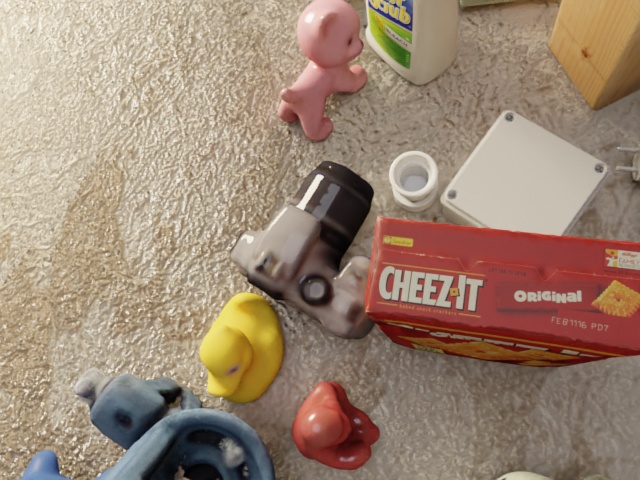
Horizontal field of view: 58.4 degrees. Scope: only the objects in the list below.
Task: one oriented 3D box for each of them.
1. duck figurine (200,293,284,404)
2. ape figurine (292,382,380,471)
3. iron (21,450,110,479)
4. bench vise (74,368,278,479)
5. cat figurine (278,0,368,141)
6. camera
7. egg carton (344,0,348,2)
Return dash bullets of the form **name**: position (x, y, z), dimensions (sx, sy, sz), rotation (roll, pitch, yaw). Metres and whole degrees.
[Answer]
- **duck figurine**: position (-0.079, 0.098, 0.529), dimensions (0.077, 0.086, 0.104), rotation (6, 78, 13)
- **ape figurine**: position (0.008, 0.161, 0.493), dimensions (0.076, 0.092, 0.078), rotation (-10, 74, 9)
- **iron**: position (-0.251, 0.322, 0.480), dimensions (0.118, 0.141, 0.258), rotation (6, 78, 13)
- **bench vise**: position (-0.134, 0.183, 0.449), dimensions (0.207, 0.220, 0.121), rotation (15, 80, 15)
- **cat figurine**: position (0.000, -0.180, 0.565), dimensions (0.067, 0.118, 0.128), rotation (31, 84, 17)
- **camera**: position (0.005, 0.002, 0.528), dimensions (0.143, 0.101, 0.137), rotation (29, 84, 17)
- **egg carton**: position (0.048, -0.324, 0.616), dimensions (0.150, 0.069, 0.107), rotation (-26, 73, 4)
